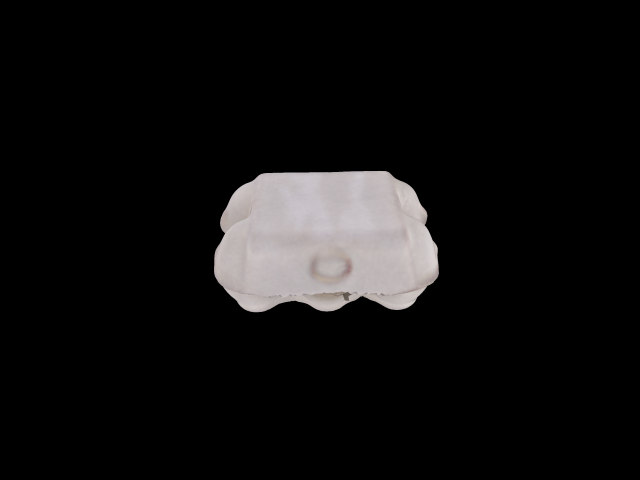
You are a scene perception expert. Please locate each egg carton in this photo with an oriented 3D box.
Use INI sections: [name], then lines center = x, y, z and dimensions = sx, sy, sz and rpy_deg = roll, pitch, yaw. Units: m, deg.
[egg carton]
center = 0.004, 0.001, 0.400
dimensions = 0.150, 0.069, 0.107
rpy_deg = -2, 36, -2
